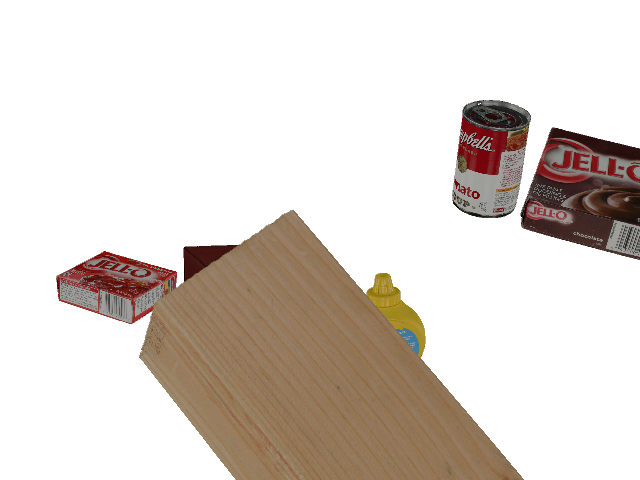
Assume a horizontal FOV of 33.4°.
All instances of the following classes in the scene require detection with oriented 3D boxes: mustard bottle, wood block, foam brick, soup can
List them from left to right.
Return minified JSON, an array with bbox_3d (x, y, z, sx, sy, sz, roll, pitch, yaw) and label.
[{"bbox_3d":[-0.072,0.046,0.803,0.052,0.078,0.051,-4,14,-24],"label":"foam brick"},{"bbox_3d":[0.010,0.100,0.538,0.090,0.206,0.090,-35,-12,-26],"label":"wood block"},{"bbox_3d":[0.079,0.131,1.295,0.096,0.192,0.058,-3,19,3],"label":"mustard bottle"},{"bbox_3d":[0.172,-0.082,1.081,0.068,0.102,0.068,2,31,-2],"label":"soup can"}]

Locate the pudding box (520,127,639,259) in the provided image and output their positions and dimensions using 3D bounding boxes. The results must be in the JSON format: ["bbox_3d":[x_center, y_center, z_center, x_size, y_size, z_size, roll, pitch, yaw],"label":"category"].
[{"bbox_3d":[0.217,-0.035,0.809,0.113,0.039,0.090,17,47,12],"label":"pudding box"}]

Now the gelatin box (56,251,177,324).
[{"bbox_3d":[-0.193,0.042,1.013,0.089,0.030,0.073,15,25,24],"label":"gelatin box"}]
